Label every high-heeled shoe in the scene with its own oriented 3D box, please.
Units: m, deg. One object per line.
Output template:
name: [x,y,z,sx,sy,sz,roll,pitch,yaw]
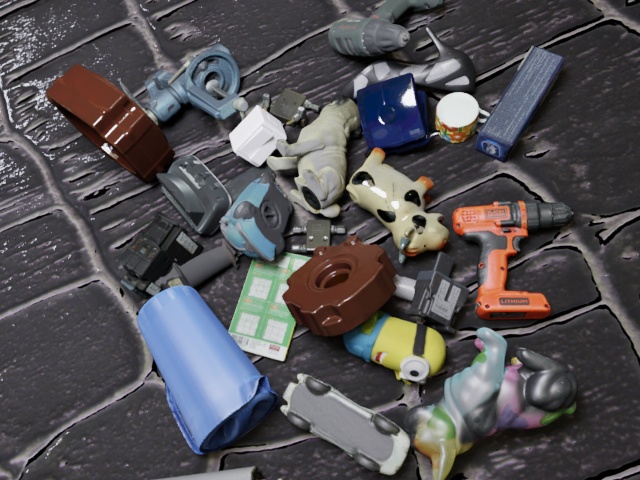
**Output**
high-heeled shoe: [0.157,-0.279,0.996,0.249,0.086,0.145,-32,99,18]

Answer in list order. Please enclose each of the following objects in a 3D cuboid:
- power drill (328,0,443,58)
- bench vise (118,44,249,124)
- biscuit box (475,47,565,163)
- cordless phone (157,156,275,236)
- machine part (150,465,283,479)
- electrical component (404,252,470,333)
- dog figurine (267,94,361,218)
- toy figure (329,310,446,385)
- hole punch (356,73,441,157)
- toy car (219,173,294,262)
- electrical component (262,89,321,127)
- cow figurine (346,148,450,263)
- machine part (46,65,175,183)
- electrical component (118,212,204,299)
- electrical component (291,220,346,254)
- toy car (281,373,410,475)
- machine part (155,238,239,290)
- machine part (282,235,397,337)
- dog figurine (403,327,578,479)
power drill: [0.135,-0.407,0.992,0.207,0.085,0.232,-49,34,-15]
bench vise: [-0.228,-0.277,1.017,0.224,0.128,0.241,-37,50,-21]
biscuit box: [0.344,-0.234,0.929,0.063,0.059,0.202,31,77,19]
cordless phone: [-0.188,-0.109,0.984,0.184,0.088,0.147,-37,66,-17]
machine part: [-0.168,0.378,0.777,0.243,0.079,0.079,-10,67,6]
electrical component: [0.188,0.077,0.828,0.075,0.048,0.119,32,74,-17]
dog figurine: [0.028,-0.149,0.945,0.190,0.121,0.172,-36,99,-23]
toy figure: [0.101,0.149,0.814,0.180,0.082,0.089,25,77,21]
hole punch: [0.128,-0.216,0.934,0.142,0.092,0.116,-11,67,25]
toy car: [-0.117,-0.035,0.915,0.103,0.109,0.162,-18,39,29]
electrical component: [-0.061,-0.250,1.022,0.102,0.045,0.078,32,79,20]
cow figurine: [0.128,-0.050,0.886,0.195,0.085,0.127,38,74,19]
machine part: [-0.377,-0.209,0.982,0.202,0.200,0.087,35,77,21]
electrical component: [-0.274,0.034,0.914,0.058,0.114,0.134,28,74,22]
electrical component: [-0.002,-0.003,0.924,0.094,0.021,0.063,-1,69,6]
toy car: [0.034,0.270,0.793,0.202,0.056,0.073,25,81,20]
machine part: [-0.205,0.056,0.919,0.139,0.084,0.039,-34,42,-12]
machine part: [0.028,0.067,0.822,0.179,0.056,0.179,-22,29,13]
dog figurine: [0.227,0.246,0.740,0.192,0.108,0.219,26,80,16]
